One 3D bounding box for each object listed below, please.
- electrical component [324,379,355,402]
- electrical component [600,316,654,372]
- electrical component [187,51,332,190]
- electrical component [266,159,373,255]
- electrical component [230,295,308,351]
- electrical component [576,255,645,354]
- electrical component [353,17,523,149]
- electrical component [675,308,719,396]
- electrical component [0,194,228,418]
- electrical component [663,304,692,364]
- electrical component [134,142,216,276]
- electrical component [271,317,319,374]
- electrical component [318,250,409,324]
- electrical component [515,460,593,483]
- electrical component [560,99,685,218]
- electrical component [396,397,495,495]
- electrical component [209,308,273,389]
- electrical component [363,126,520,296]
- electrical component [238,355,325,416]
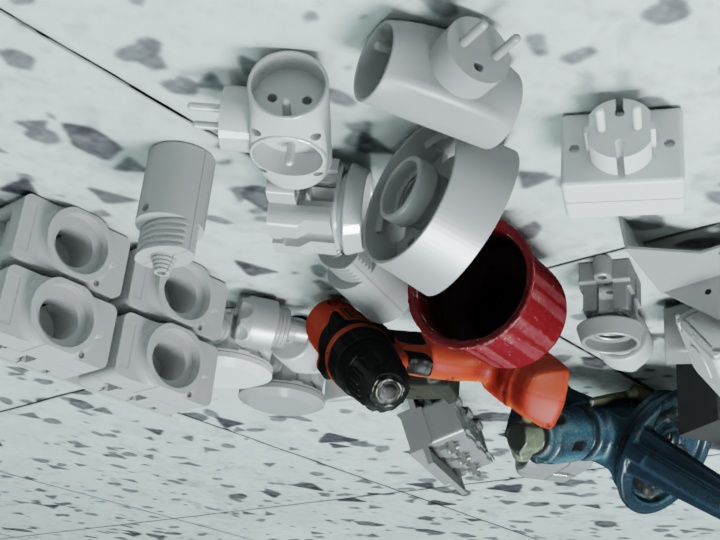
[{"bbox_3d":[-0.012,0.077,0.913,0.044,0.065,0.044,-7,170,-1],"label":"electrical component"},{"bbox_3d":[0.203,0.051,0.838,0.043,0.043,0.062,-6,152,23],"label":"electrical component"},{"bbox_3d":[-0.056,-0.083,0.599,0.079,0.044,0.077,5,156,2],"label":"electrical component"},{"bbox_3d":[-0.023,-0.039,0.672,0.057,0.058,0.078,5,156,8],"label":"electrical component"},{"bbox_3d":[-0.073,0.046,0.885,0.062,0.043,0.043,12,155,-16],"label":"electrical component"},{"bbox_3d":[0.181,0.028,0.777,0.048,0.055,0.066,-6,153,24],"label":"electrical component"},{"bbox_3d":[0.049,-0.100,0.539,0.077,0.043,0.079,17,153,-23],"label":"electrical component"},{"bbox_3d":[0.279,0.046,0.740,0.096,0.061,0.061,-28,117,2],"label":"electrical component"},{"bbox_3d":[-0.189,0.030,0.801,0.060,0.105,0.186,-17,147,40],"label":"electrical component"},{"bbox_3d":[0.266,0.041,0.801,0.077,0.044,0.079,-3,154,17],"label":"electrical component"},{"bbox_3d":[-0.118,-0.035,0.673,0.043,0.081,0.043,5,155,2],"label":"electrical component"},{"bbox_3d":[-0.048,0.071,0.938,0.040,0.040,0.078,-4,154,21],"label":"electrical component"},{"bbox_3d":[0.000,0.000,0.766,0.043,0.043,0.081,-11,143,32],"label":"electrical component"},{"bbox_3d":[0.198,0.183,1.116,0.059,0.053,0.095,10,155,-9],"label":"electrical component"},{"bbox_3d":[0.143,-0.067,0.587,0.066,0.047,0.076,-2,154,16],"label":"electrical component"},{"bbox_3d":[0.091,0.174,1.105,0.063,0.078,0.121,-24,148,10],"label":"electrical component"},{"bbox_3d":[-0.114,0.070,0.936,0.080,0.051,0.080,5,156,2],"label":"electrical component"},{"bbox_3d":[0.048,-0.035,0.622,0.064,0.099,0.099,25,150,-25],"label":"electrical component"},{"bbox_3d":[-0.071,0.102,0.998,0.080,0.051,0.080,5,156,2],"label":"electrical component"}]
